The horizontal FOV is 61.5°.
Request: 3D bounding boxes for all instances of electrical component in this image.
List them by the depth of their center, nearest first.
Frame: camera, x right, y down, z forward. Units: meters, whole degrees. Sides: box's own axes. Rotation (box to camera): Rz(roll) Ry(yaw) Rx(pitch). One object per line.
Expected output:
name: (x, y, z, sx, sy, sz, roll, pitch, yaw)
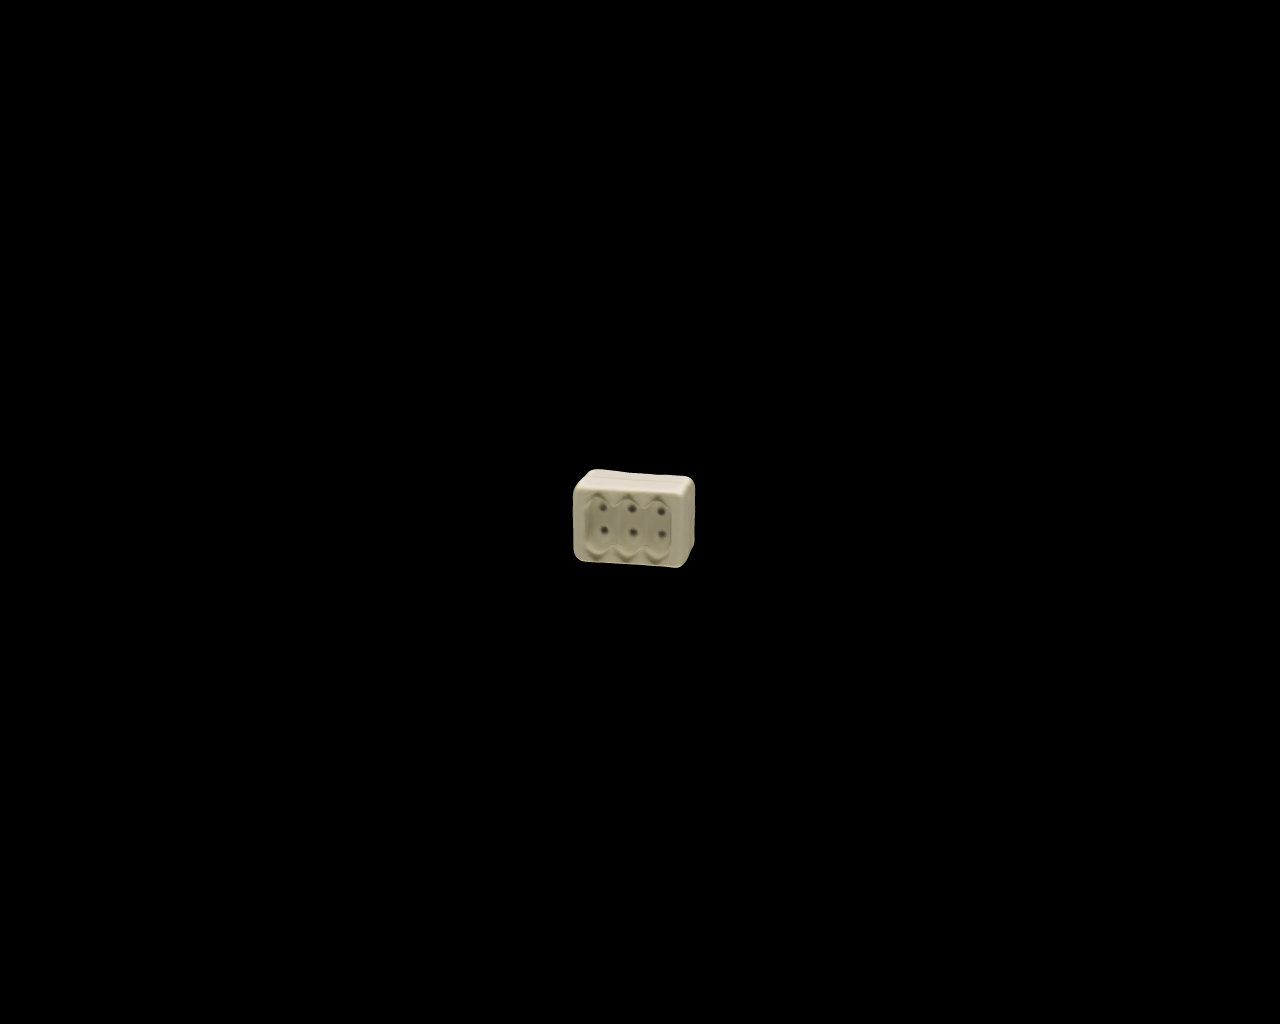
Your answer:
electrical component: (0.001, -0.003, 0.650, 0.066, 0.047, 0.077, 4, 20, 12)
